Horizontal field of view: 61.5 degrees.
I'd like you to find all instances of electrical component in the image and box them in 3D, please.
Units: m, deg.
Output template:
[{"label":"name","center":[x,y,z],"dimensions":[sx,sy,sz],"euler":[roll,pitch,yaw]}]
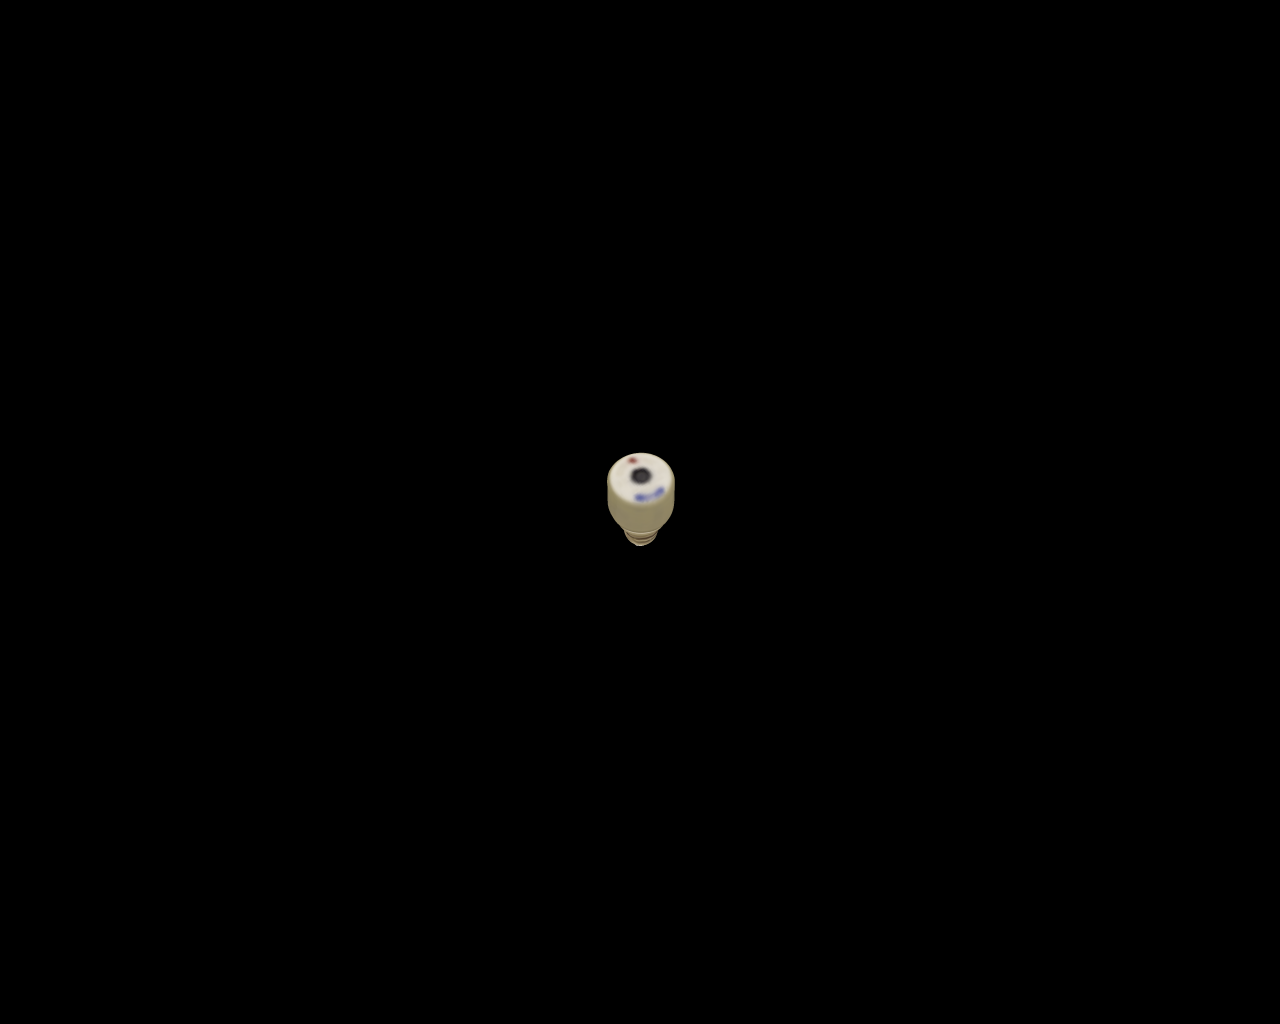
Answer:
[{"label":"electrical component","center":[0.001,-0.003,0.650],"dimensions":[0.040,0.040,0.078],"euler":[0,-34,0]}]
